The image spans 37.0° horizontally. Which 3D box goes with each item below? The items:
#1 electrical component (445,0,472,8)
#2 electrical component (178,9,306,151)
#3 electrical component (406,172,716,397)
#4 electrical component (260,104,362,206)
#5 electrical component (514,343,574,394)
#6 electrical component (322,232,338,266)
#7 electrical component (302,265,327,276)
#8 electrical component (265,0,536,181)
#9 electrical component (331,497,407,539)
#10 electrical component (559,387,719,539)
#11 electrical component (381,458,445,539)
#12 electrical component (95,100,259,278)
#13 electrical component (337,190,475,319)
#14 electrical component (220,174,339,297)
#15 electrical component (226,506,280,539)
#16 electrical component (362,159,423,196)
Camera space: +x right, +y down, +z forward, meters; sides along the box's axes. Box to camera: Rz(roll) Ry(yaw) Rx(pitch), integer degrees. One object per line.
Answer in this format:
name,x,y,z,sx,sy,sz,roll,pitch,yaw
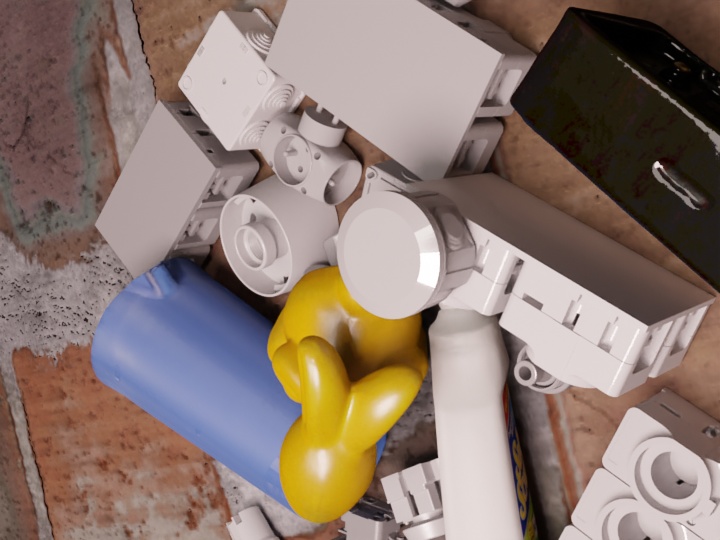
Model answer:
electrical component,0.076,-0.219,0.753,0.043,0.043,0.062,52,124,20
electrical component,-0.098,-0.158,0.900,0.099,0.048,0.099,52,125,20
electrical component,0.122,0.006,0.715,0.186,0.105,0.060,34,118,30
electrical component,-0.034,-0.104,0.860,0.077,0.044,0.079,39,122,27
electrical component,0.130,0.065,0.746,0.043,0.062,0.043,8,103,38
electrical component,0.000,0.000,0.855,0.040,0.040,0.078,-30,79,38
electrical component,-0.031,0.031,0.877,0.055,0.055,0.047,48,127,22
electrical component,0.028,-0.154,0.792,0.186,0.060,0.105,39,120,27
electrical component,0.009,0.224,0.887,0.081,0.042,0.063,11,101,37
electrical component,0.195,0.169,0.713,0.089,0.062,0.150,35,118,29
electrical component,0.051,0.182,0.843,0.066,0.048,0.055,-30,71,38
electrical component,-0.162,-0.066,0.960,0.089,0.062,0.150,49,124,22
electrical component,0.029,-0.012,0.683,0.080,0.051,0.080,8,103,38
electrical component,-0.069,-0.029,0.906,0.099,0.064,0.099,23,125,38
electrical component,-0.097,0.244,0.977,0.040,0.040,0.046,-49,61,33
electrical component,0.038,-0.031,0.810,0.062,0.061,0.096,32,125,30
